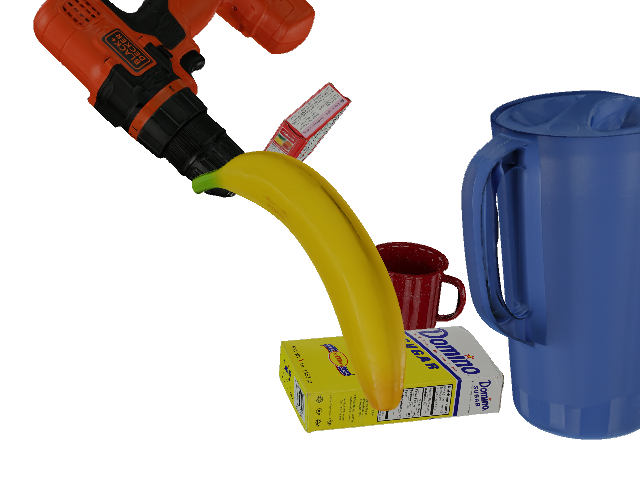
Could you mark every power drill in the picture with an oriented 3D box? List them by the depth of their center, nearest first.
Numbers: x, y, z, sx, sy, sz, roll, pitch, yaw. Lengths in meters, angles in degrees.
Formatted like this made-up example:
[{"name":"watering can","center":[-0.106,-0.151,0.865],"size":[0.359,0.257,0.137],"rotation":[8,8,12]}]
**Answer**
[{"name":"power drill","center":[-0.084,-0.135,0.773],"size":[0.187,0.184,0.057],"rotation":[-46,0,-42]}]

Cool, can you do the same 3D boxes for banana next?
[{"name":"banana","center":[0.000,0.008,0.641],"size":[0.037,0.198,0.070],"rotation":[-9,-38,-50]}]

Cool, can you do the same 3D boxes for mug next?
[{"name":"mug","center":[0.106,0.059,1.202],"size":[0.117,0.081,0.093],"rotation":[10,24,14]}]

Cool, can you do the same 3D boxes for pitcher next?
[{"name":"pitcher","center":[0.184,0.020,0.775],"size":[0.149,0.243,0.145],"rotation":[0,20,13]}]

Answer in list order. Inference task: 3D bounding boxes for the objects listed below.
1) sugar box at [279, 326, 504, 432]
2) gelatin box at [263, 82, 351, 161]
[{"name":"sugar box","center":[0.060,0.118,0.929],"size":[0.176,0.048,0.093],"rotation":[-6,26,-15]},{"name":"gelatin box","center":[-0.019,-0.094,0.956],"size":[0.073,0.030,0.089],"rotation":[-50,-1,43]}]
